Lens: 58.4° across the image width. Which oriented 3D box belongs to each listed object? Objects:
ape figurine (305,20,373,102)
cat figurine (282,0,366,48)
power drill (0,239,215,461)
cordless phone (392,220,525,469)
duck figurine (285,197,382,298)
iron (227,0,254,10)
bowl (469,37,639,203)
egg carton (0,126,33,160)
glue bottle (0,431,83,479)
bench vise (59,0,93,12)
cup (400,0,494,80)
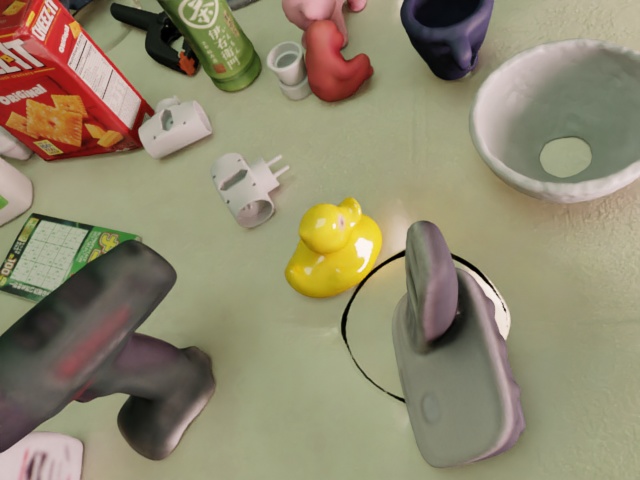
[{"bbox_3d":[0.012,-0.207,0.644,0.076,0.092,0.077,-40,58,-3],"label":"ape figurine"},{"bbox_3d":[-0.003,-0.291,0.677,0.067,0.118,0.128,10,68,24],"label":"cat figurine"},{"bbox_3d":[-0.184,0.120,0.477,0.075,0.209,0.230,27,76,29],"label":"power drill"},{"bbox_3d":[0.089,0.079,0.414,0.094,0.185,0.147,-19,59,10],"label":"cordless phone"},{"bbox_3d":[0.005,0.002,0.542,0.104,0.086,0.077,-40,58,-3],"label":"duck figurine"},{"bbox_3d":[-0.060,-0.445,0.763,0.258,0.142,0.118,-47,58,-7],"label":"iron"},{"bbox_3d":[0.223,-0.097,0.521,0.167,0.075,0.167,-8,62,16],"label":"bowl"},{"bbox_3d":[-0.456,-0.169,0.805,0.150,0.070,0.107,9,67,24],"label":"egg carton"},{"bbox_3d":[-0.275,0.197,0.490,0.037,0.173,0.078,-13,60,13],"label":"glue bottle"},{"bbox_3d":[-0.410,-0.396,0.817,0.121,0.220,0.207,3,65,22],"label":"bench vise"},{"bbox_3d":[0.139,-0.204,0.595,0.091,0.095,0.117,-16,60,11],"label":"cup"}]
